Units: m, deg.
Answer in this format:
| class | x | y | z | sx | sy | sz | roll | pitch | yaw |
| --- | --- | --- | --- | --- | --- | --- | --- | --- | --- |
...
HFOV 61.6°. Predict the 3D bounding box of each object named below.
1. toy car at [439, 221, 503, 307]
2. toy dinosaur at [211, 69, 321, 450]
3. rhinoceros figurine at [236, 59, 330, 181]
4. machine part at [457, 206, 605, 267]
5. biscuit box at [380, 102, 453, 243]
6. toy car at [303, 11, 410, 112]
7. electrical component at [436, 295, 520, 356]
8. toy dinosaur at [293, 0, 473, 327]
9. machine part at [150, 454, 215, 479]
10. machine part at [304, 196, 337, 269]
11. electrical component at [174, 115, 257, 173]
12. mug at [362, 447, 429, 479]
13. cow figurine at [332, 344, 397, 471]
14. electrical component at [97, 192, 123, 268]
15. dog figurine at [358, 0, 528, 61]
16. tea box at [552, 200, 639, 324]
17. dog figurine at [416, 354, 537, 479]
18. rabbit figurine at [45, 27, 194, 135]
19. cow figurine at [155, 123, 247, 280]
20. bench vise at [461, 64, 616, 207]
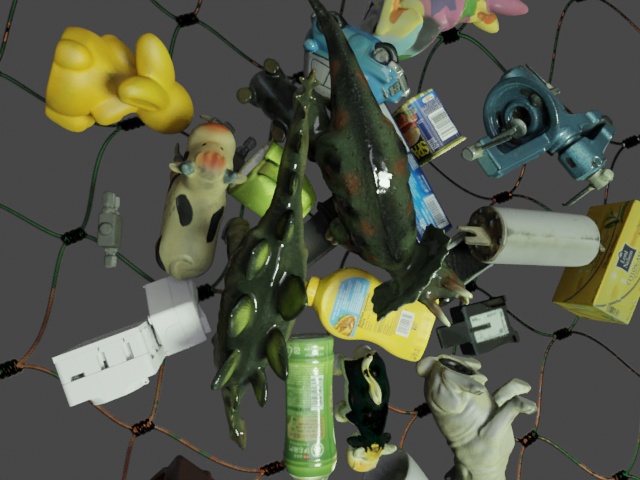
| class | x | y | z | sx | sy | sz | roll | pitch | yaw |
| --- | --- | --- | --- | --- | --- | --- | --- | --- | --- |
| toy car | 0.205 | 0.026 | 0.775 | 0.202 | 0.056 | 0.073 | -33 | 100 | -11 |
| toy dinosaur | -0.062 | 0.048 | 0.608 | 0.105 | 0.199 | 0.470 | 6 | 106 | -12 |
| rhinoceros figurine | -0.026 | -0.152 | 0.712 | 0.073 | 0.112 | 0.190 | -45 | 84 | 6 |
| machine part | 0.290 | -0.004 | 0.730 | 0.243 | 0.079 | 0.079 | 2 | 87 | -22 |
| biscuit box | 0.106 | -0.087 | 0.755 | 0.059 | 0.063 | 0.202 | -30 | 94 | -13 |
| toy car | 0.034 | -0.218 | 0.710 | 0.162 | 0.109 | 0.103 | 39 | 90 | 23 |
| electrical component | 0.218 | 0.128 | 0.770 | 0.119 | 0.048 | 0.075 | -17 | 83 | -13 |
| toy dinosaur | 0.059 | -0.061 | 0.598 | 0.131 | 0.192 | 0.404 | -29 | 124 | -6 |
| machine part | -0.196 | 0.356 | 0.595 | 0.087 | 0.201 | 0.201 | 41 | 80 | -5 |
| machine part | -0.002 | -0.002 | 0.741 | 0.139 | 0.039 | 0.084 | -38 | 100 | -13 |
| electrical component | -0.144 | -0.115 | 0.711 | 0.078 | 0.045 | 0.102 | 39 | 87 | -30 |
| mug | 0.112 | 0.357 | 0.724 | 0.107 | 0.081 | 0.109 | 46 | 75 | -15 |
| cow figurine | 0.064 | 0.230 | 0.711 | 0.068 | 0.098 | 0.167 | -7 | 88 | -19 |
| electrical component | -0.263 | -0.011 | 0.671 | 0.021 | 0.063 | 0.094 | 3 | 87 | -12 |
| dog figurine | 0.176 | -0.322 | 0.763 | 0.219 | 0.108 | 0.191 | 12 | 84 | -14 |
| tea box | 0.430 | 0.032 | 0.800 | 0.068 | 0.098 | 0.169 | 27 | 80 | -10 |
| dog figurine | 0.192 | 0.270 | 0.745 | 0.173 | 0.121 | 0.190 | 24 | 101 | 23 |
| rabbit figurine | -0.232 | -0.190 | 0.658 | 0.173 | 0.162 | 0.122 | 23 | 70 | -28 |
| cow figurine | -0.147 | -0.044 | 0.637 | 0.085 | 0.127 | 0.194 | 11 | 108 | -21 |
| bench vise | 0.299 | -0.139 | 0.760 | 0.240 | 0.129 | 0.223 | -26 | 85 | -30 |
